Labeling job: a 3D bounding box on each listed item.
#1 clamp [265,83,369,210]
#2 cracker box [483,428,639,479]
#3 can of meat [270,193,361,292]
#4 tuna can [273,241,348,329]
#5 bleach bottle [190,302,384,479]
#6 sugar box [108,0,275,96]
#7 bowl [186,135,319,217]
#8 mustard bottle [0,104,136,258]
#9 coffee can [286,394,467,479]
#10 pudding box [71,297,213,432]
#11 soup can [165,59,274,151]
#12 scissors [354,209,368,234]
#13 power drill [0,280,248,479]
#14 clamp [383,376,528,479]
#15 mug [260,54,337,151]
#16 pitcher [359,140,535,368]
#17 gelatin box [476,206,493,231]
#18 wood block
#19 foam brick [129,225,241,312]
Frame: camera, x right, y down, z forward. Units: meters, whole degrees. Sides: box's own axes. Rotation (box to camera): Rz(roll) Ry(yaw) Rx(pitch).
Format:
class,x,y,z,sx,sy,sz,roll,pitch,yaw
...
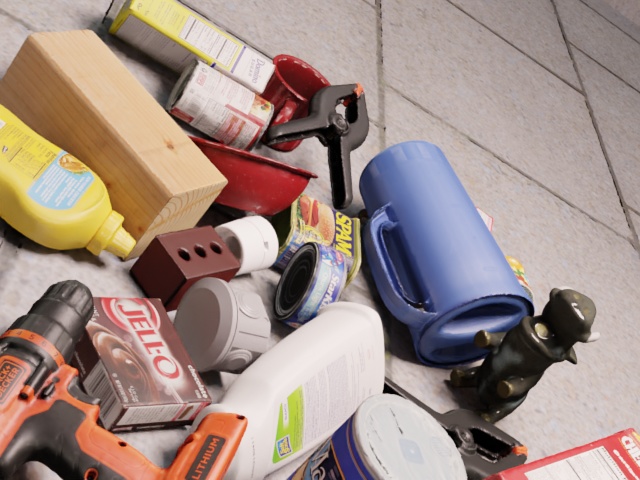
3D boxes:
class,x,y,z,sx,sy,sz,roll,pitch,yaw
clamp,0.018,-0.112,1.194,0.120,0.039,0.171,53,45,-13
cracker box,0.170,0.238,0.875,0.213,0.164,0.072,-3,52,-47
can of meat,-0.007,0.001,1.123,0.083,0.058,0.102,27,33,-18
tuna can,-0.010,0.045,1.031,0.033,0.086,0.086,25,33,-21
bleach bottle,-0.032,0.132,0.885,0.068,0.102,0.250,4,14,31
sugar box,-0.146,-0.219,1.216,0.176,0.093,0.048,28,74,-19
bowl,-0.086,-0.061,1.073,0.162,0.055,0.162,15,1,0
mustard bottle,-0.242,-0.045,0.914,0.191,0.058,0.096,35,31,-9
coffee can,0.029,0.200,0.817,0.102,0.140,0.103,29,32,-20
pudding box,-0.149,0.097,0.852,0.089,0.039,0.113,4,46,-46
soup can,-0.112,-0.147,1.186,0.102,0.069,0.068,29,32,-18
scissors,0.101,-0.017,1.307,0.096,0.016,0.201,46,30,3
power drill,-0.150,0.122,0.746,0.187,0.057,0.184,24,45,3
clamp,0.123,0.193,1.036,0.209,0.036,0.165,11,41,-44
mug,-0.041,-0.154,1.262,0.093,0.082,0.117,34,31,-12
pitcher,0.120,0.007,1.170,0.149,0.145,0.243,67,1,-55
gelatin box,0.175,0.008,1.302,0.030,0.073,0.089,36,30,-8
wood block,-0.198,-0.093,0.996,0.206,0.090,0.090,48,30,12
foam brick,-0.121,0.026,0.965,0.053,0.051,0.078,51,32,17
